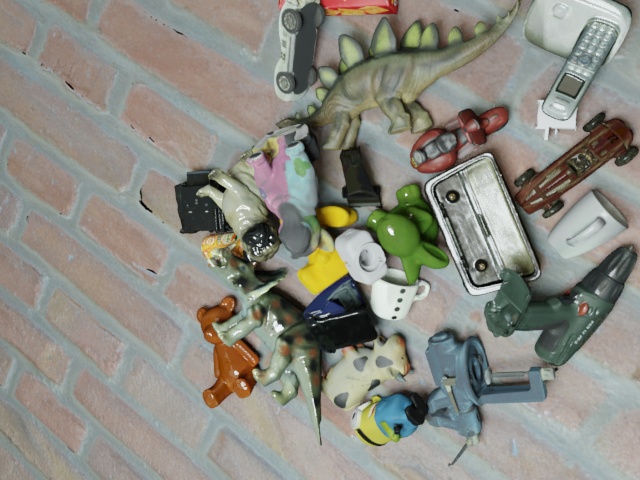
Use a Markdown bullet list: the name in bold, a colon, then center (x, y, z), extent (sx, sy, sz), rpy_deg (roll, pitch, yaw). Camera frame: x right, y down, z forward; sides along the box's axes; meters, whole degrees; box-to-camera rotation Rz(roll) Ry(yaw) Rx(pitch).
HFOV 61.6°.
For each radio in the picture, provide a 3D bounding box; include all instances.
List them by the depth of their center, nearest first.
- **radio**: center (0.280, -0.026, 0.934), extent (0.131, 0.073, 0.229), rpy_deg (-23, 89, 22)

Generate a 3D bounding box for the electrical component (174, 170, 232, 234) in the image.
- **electrical component**: center (-0.245, -0.081, 1.142), extent (0.115, 0.058, 0.134), rpy_deg (-3, 98, 20)

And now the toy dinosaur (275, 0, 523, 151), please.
- **toy dinosaur**: center (0.124, -0.279, 0.939), extent (0.472, 0.105, 0.198), rpy_deg (-12, 94, 24)

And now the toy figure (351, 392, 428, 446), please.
- **toy figure**: center (0.129, 0.343, 1.021), extent (0.180, 0.082, 0.089), rpy_deg (-33, 77, 46)

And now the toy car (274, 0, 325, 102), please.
- **toy car**: center (-0.041, -0.347, 0.974), extent (0.056, 0.073, 0.201), rpy_deg (37, 138, 27)

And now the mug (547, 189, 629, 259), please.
- **mug**: center (0.425, -0.013, 0.867), extent (0.081, 0.109, 0.107), rpy_deg (44, 124, 4)

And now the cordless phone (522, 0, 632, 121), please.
- **cordless phone**: center (0.373, -0.289, 0.837), extent (0.147, 0.088, 0.184), rpy_deg (29, 100, 15)

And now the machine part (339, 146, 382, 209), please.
- **machine part**: center (0.070, -0.110, 0.992), extent (0.084, 0.039, 0.138), rpy_deg (9, 141, 25)

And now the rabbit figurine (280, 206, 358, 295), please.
- **rabbit figurine**: center (-0.002, -0.003, 1.024), extent (0.162, 0.122, 0.173), rpy_deg (-41, 82, 17)

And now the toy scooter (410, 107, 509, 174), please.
- **toy scooter**: center (0.226, -0.169, 0.901), extent (0.184, 0.135, 0.075), rpy_deg (-28, 89, 24)

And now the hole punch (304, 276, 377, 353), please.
- **hole punch**: center (0.035, 0.139, 0.998), extent (0.116, 0.142, 0.092), rpy_deg (-18, 51, 9)

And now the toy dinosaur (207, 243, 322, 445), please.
- **toy dinosaur**: center (-0.077, 0.184, 1.058), extent (0.192, 0.131, 0.405), rpy_deg (-42, 85, -11)

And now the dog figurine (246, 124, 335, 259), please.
- **dog figurine**: center (-0.040, -0.075, 0.947), extent (0.109, 0.192, 0.219), rpy_deg (-11, 117, 14)

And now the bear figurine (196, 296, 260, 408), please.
- **bear figurine**: center (-0.205, 0.231, 1.138), extent (0.120, 0.132, 0.195), rpy_deg (-20, 97, 20)

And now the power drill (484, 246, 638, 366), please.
- **power drill**: center (0.382, 0.096, 0.869), extent (0.086, 0.207, 0.231), rpy_deg (55, 132, 53)

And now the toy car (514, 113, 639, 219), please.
- **toy car**: center (0.414, -0.118, 0.880), extent (0.202, 0.053, 0.089), rpy_deg (-40, 86, 21)

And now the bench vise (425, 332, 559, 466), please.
- **bench vise**: center (0.293, 0.264, 0.947), extent (0.241, 0.129, 0.223), rpy_deg (-14, 87, 33)

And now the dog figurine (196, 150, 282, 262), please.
- **dog figurine**: center (-0.119, -0.064, 1.046), extent (0.190, 0.172, 0.121), rpy_deg (51, 152, 0)

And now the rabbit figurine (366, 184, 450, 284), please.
- **rabbit figurine**: center (0.144, -0.003, 0.938), extent (0.121, 0.170, 0.159), rpy_deg (-31, 86, 22)

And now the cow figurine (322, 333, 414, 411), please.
- **cow figurine**: center (0.093, 0.256, 1.047), extent (0.127, 0.085, 0.195), rpy_deg (45, 109, 16)
